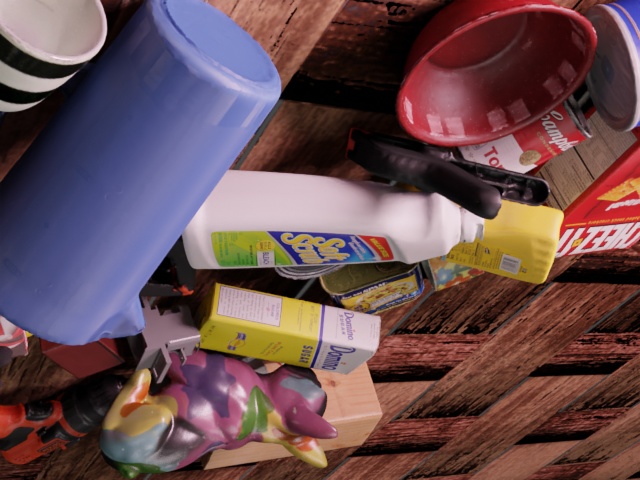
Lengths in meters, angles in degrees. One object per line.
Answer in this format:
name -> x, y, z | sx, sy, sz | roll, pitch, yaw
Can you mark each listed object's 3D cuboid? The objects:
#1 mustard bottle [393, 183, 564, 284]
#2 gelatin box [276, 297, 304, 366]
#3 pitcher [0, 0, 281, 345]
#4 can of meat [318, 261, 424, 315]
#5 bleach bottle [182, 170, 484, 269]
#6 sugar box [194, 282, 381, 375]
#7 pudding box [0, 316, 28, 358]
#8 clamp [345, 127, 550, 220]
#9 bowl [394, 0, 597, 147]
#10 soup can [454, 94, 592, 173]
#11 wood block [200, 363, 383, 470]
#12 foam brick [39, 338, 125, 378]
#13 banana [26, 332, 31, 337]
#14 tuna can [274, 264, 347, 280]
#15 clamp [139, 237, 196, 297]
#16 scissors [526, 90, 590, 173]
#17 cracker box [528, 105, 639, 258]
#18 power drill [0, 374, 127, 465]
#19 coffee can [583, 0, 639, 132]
mustard bottle -> 0.120, -0.014, 0.979 | 0.192, 0.058, 0.096 | 13, 157, 8
gelatin box -> -0.030, 0.103, 1.181 | 0.073, 0.030, 0.089 | -27, 149, 13
pitcher -> -0.146, -0.057, 0.745 | 0.149, 0.145, 0.243 | 16, 125, -44
can of meat -> 0.054, 0.035, 1.085 | 0.102, 0.057, 0.084 | -19, 152, 3
bleach bottle -> 0.012, -0.017, 0.900 | 0.251, 0.068, 0.102 | 0, 152, 1
sugar box -> -0.036, 0.093, 1.085 | 0.176, 0.048, 0.093 | 14, 154, -14
pudding box -> -0.315, 0.065, 0.920 | 0.113, 0.039, 0.090 | -9, 120, -12
clamp -> 0.103, -0.056, 0.878 | 0.120, 0.172, 0.039 | 2, 111, -52
bowl -> 0.128, -0.142, 0.828 | 0.162, 0.055, 0.162 | -13, 150, -8
soup can -> 0.173, -0.094, 0.922 | 0.102, 0.068, 0.068 | -30, 148, 21
wood block -> -0.043, 0.204, 1.280 | 0.205, 0.091, 0.090 | -4, 147, -22
foam brick -> -0.231, 0.091, 1.029 | 0.051, 0.053, 0.078 | -22, 149, 6
banana -> -0.299, 0.068, 0.975 | 0.198, 0.037, 0.069 | -22, 121, 1
tuna can -> -0.007, 0.001, 1.017 | 0.086, 0.034, 0.086 | -13, 150, -8
clamp -> -0.178, 0.010, 0.931 | 0.164, 0.036, 0.210 | -28, 151, 3
scissors -> 0.205, -0.103, 0.972 | 0.096, 0.016, 0.202 | -12, 151, -21
cracker box -> 0.294, -0.067, 1.013 | 0.163, 0.072, 0.214 | -5, 148, -34
power drill -> -0.317, 0.180, 1.125 | 0.185, 0.057, 0.187 | -31, 148, 23
coffee can -> 0.293, -0.153, 0.851 | 0.140, 0.103, 0.103 | -16, 150, -5
